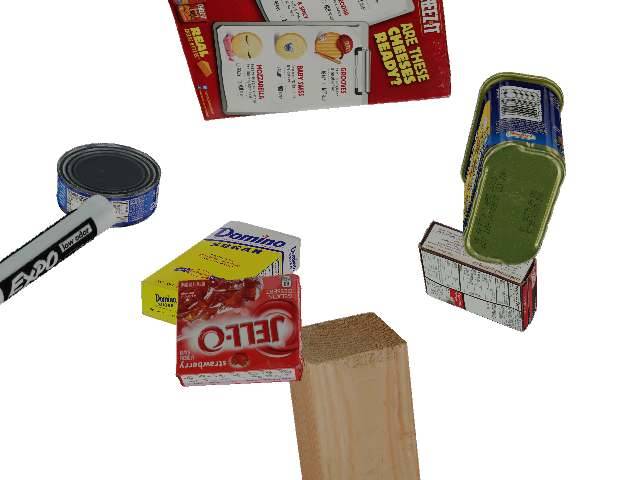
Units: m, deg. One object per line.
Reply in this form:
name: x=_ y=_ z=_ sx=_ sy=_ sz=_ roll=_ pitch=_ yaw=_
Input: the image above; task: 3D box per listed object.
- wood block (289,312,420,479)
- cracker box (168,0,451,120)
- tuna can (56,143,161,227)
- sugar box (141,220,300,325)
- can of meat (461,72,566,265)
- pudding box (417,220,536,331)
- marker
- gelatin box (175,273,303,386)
wood block: x=0.031 y=0.181 z=0.957 sx=0.090 sy=0.206 sz=0.091 roll=-11 pitch=17 yaw=-15
cracker box: x=-0.008 y=-0.189 z=0.867 sx=0.214 sy=0.164 sz=0.072 roll=-5 pitch=43 yaw=9
tuna can: x=-0.178 y=-0.046 z=0.896 sx=0.086 sy=0.034 sz=0.086 roll=8 pitch=33 yaw=-5
sugar box: x=-0.101 y=0.035 z=1.128 sx=0.093 sy=0.048 sz=0.176 roll=15 pitch=31 yaw=22
can of meat: x=0.127 y=-0.046 z=0.708 sx=0.057 sy=0.102 sz=0.084 roll=10 pitch=40 yaw=2
pudding box: x=0.155 y=0.035 z=1.046 sx=0.114 sy=0.039 sz=0.090 roll=20 pitch=-29 yaw=23
marker: x=-0.150 y=0.014 z=0.533 sx=0.020 sy=0.020 sz=0.120 roll=0 pitch=31 yaw=43
gelatin box: x=-0.058 y=0.064 z=0.764 sx=0.089 sy=0.073 sz=0.030 roll=-3 pitch=-27 yaw=2
